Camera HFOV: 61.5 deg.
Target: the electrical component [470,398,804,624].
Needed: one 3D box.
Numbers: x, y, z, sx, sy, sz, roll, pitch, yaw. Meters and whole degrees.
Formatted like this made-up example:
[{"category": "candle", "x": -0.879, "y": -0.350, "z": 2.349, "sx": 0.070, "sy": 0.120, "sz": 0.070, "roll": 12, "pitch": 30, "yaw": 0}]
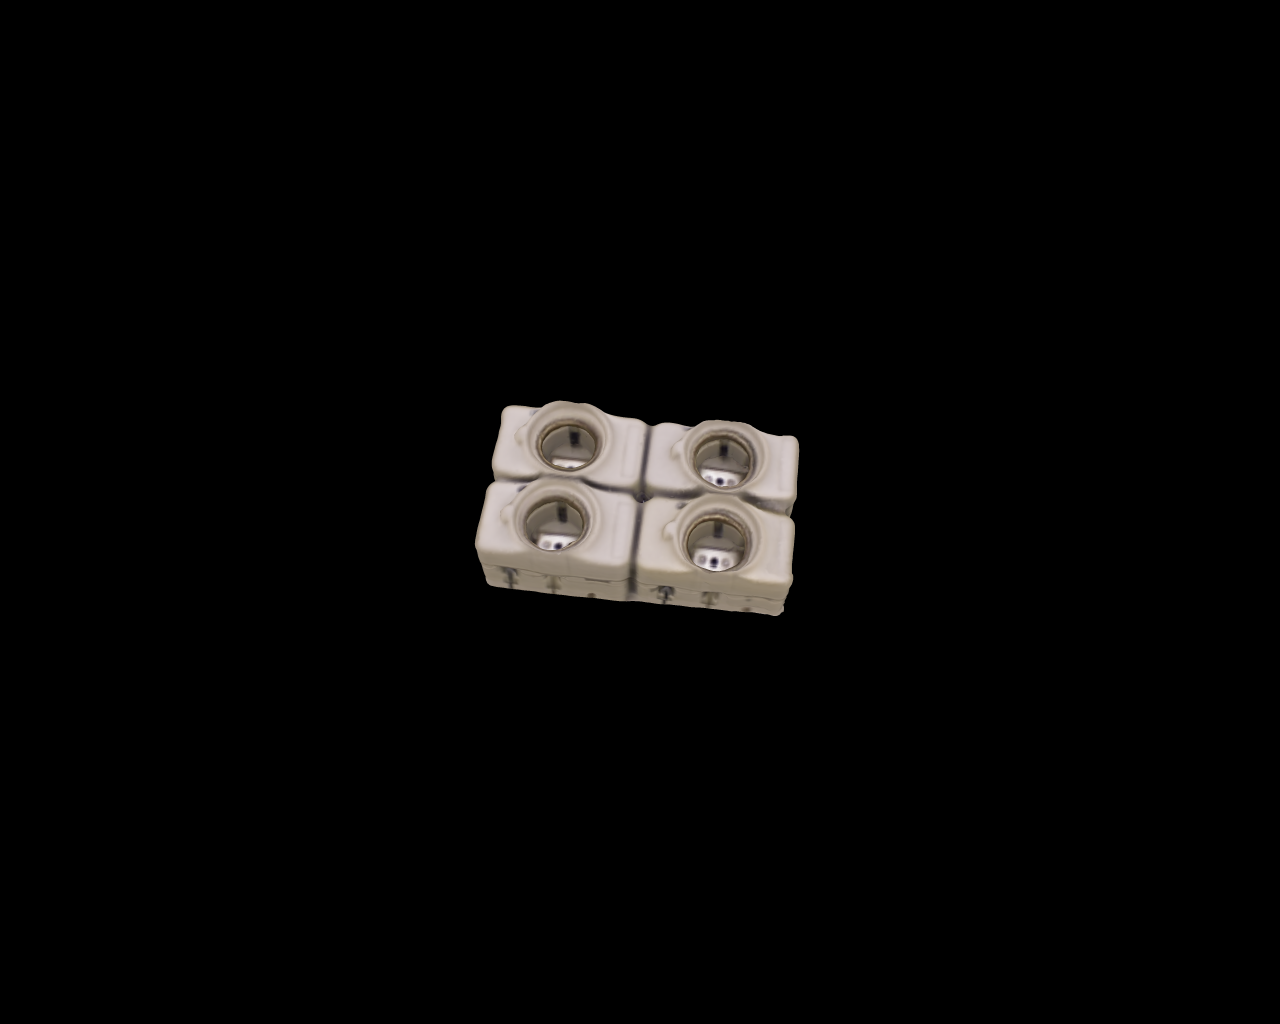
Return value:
[{"category": "electrical component", "x": 0.001, "y": -0.003, "z": 0.650, "sx": 0.186, "sy": 0.105, "sz": 0.060, "roll": 6, "pitch": -27, "yaw": 3}]
